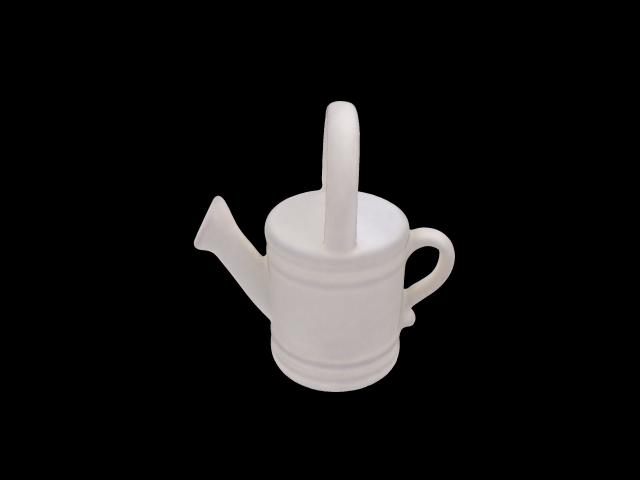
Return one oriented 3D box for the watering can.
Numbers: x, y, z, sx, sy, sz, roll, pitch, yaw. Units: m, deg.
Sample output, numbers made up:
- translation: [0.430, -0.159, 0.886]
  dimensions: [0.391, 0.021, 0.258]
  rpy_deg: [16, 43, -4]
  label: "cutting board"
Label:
- translation: [0.004, 0.003, 0.398]
  dimensions: [0.173, 0.194, 0.100]
  rpy_deg: [-11, 32, -17]
  label: "watering can"
